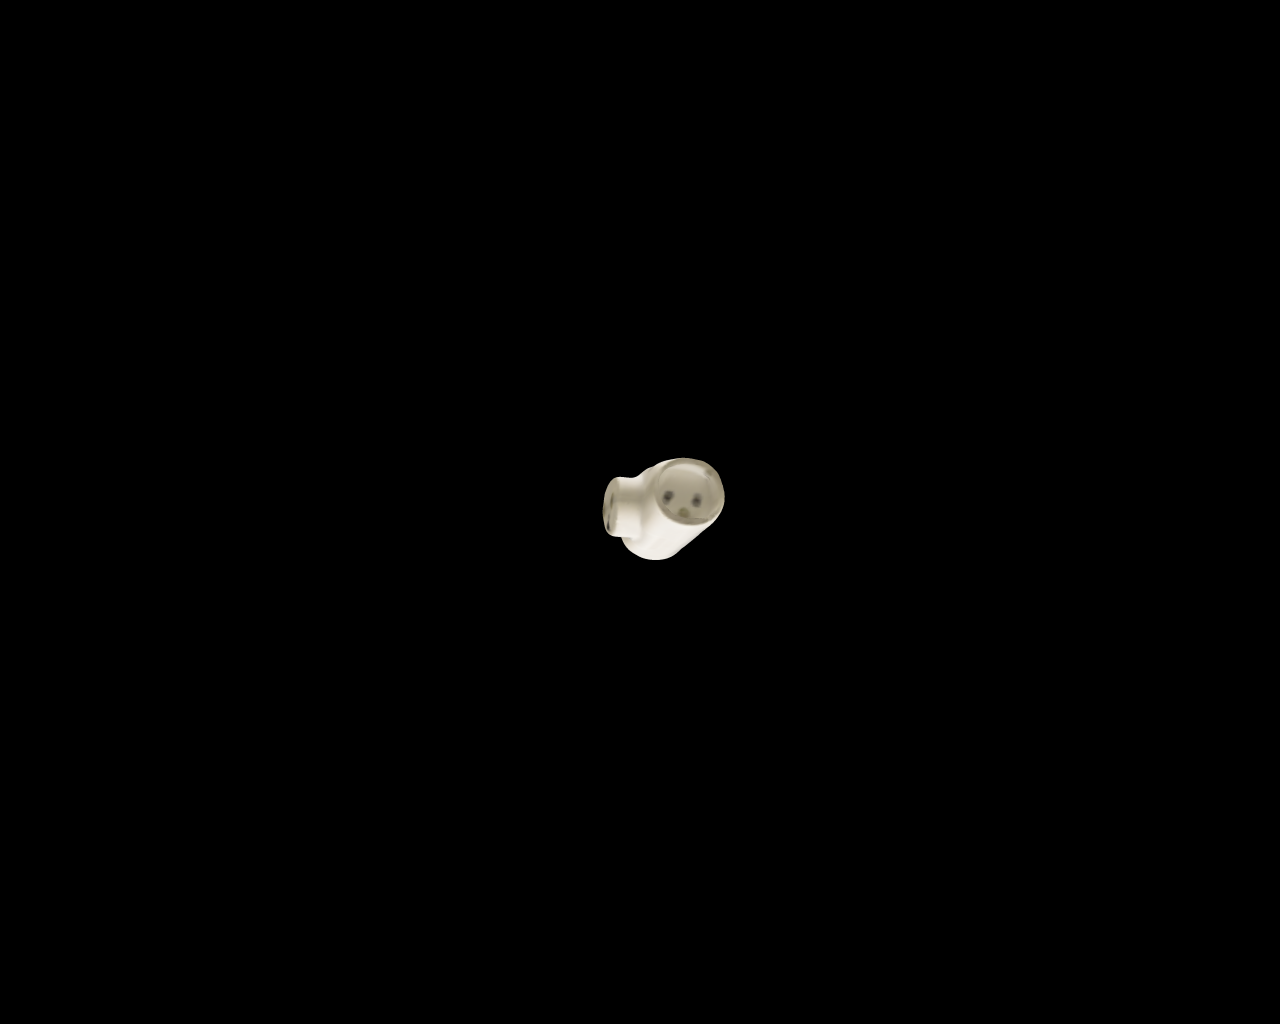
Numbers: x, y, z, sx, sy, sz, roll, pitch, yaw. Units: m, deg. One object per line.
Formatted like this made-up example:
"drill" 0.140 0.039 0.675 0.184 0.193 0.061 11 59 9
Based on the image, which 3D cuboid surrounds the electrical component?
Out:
"electrical component" 0.001 -0.003 0.650 0.079 0.043 0.077 5 -19 -15
